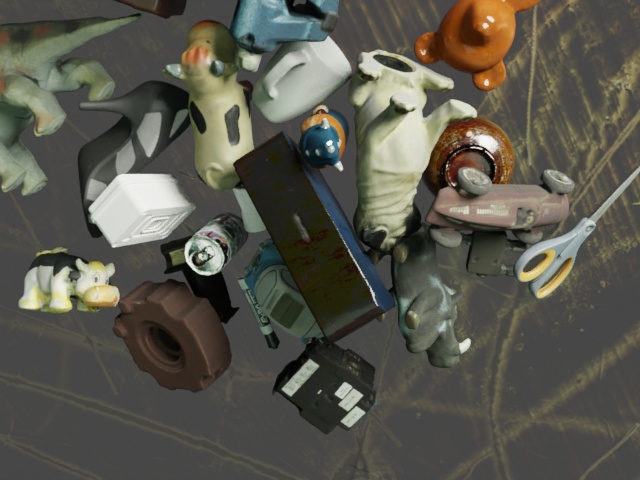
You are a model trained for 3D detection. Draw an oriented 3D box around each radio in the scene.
[{"bbox_3d":[-0.001,-0.002,0.622,0.073,0.131,0.229,-30,77,10],"label":"radio"}]

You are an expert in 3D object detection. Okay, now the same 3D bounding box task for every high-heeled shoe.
[{"bbox_3d":[-0.244,-0.100,0.719,0.145,0.086,0.248,-4,138,-25],"label":"high-heeled shoe"}]

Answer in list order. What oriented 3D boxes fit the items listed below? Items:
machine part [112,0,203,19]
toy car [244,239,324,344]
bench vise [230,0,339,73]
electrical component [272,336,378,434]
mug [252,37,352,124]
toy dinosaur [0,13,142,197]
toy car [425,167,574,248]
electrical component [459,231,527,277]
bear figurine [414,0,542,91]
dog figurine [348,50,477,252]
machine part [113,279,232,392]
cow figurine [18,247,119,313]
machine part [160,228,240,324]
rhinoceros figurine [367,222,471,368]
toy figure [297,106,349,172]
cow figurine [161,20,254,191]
[{"bbox_3d":[-0.198,-0.364,0.583,0.201,0.087,0.201,22,114,1],"label":"machine part"},{"bbox_3d":[-0.027,0.073,0.713,0.161,0.103,0.109,33,112,-6],"label":"toy car"},{"bbox_3d":[-0.089,-0.270,0.479,0.240,0.129,0.223,6,136,-28],"label":"bench vise"},{"bbox_3d":[0.015,0.213,0.782,0.134,0.058,0.115,39,114,-6],"label":"electrical component"},{"bbox_3d":[-0.030,-0.181,0.617,0.107,0.109,0.081,-38,93,30],"label":"mug"},{"bbox_3d":[-0.400,-0.184,0.676,0.192,0.131,0.405,43,105,-8],"label":"toy dinosaur"},{"bbox_3d":[0.208,-0.033,0.607,0.202,0.053,0.089,-3,133,-32],"label":"toy car"},{"bbox_3d":[0.214,0.017,0.692,0.094,0.021,0.063,9,112,6],"label":"electrical component"},{"bbox_3d":[0.182,-0.256,0.539,0.120,0.132,0.195,30,107,2],"label":"bear figurine"},{"bbox_3d":[0.070,-0.102,0.624,0.121,0.172,0.190,8,130,-17],"label":"dog figurine"},{"bbox_3d":[-0.212,0.139,0.767,0.180,0.056,0.179,14,123,22],"label":"machine part"},{"bbox_3d":[-0.348,0.055,0.762,0.168,0.068,0.098,-5,75,26],"label":"cow figurine"},{"bbox_3d":[-0.169,0.057,0.766,0.084,0.039,0.138,-22,104,9],"label":"machine part"},{"bbox_3d":[0.130,0.074,0.690,0.073,0.112,0.190,-11,96,53],"label":"rhinoceros figurine"},{"bbox_3d":[0.005,-0.112,0.607,0.058,0.154,0.064,-41,101,19],"label":"toy figure"},{"bbox_3d":[-0.122,-0.152,0.629,0.086,0.127,0.194,0,113,6],"label":"cow figurine"}]
